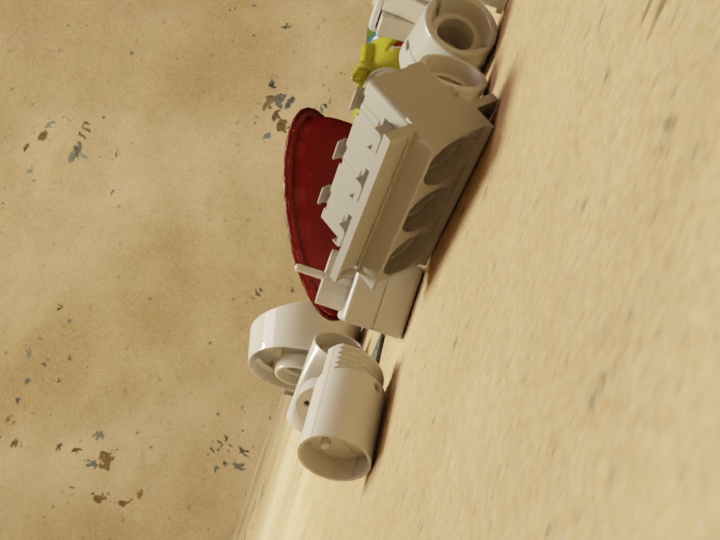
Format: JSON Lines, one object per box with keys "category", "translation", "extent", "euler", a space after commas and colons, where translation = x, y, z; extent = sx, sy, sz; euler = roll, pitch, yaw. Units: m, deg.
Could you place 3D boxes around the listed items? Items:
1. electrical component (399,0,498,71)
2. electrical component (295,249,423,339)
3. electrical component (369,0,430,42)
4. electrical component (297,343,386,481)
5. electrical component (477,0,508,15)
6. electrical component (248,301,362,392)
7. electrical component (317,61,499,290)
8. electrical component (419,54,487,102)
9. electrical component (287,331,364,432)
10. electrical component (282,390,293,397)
{"category": "electrical component", "translation": [0.059, -0.147, 0.704], "extent": [0.047, 0.055, 0.055], "euler": [123, 166, -61]}
{"category": "electrical component", "translation": [-0.006, 0.010, 0.697], "extent": [0.066, 0.077, 0.047], "euler": [164, 124, -86]}
{"category": "electrical component", "translation": [0.050, -0.251, 1.010], "extent": [0.061, 0.096, 0.061], "euler": [113, 172, -56]}
{"category": "electrical component", "translation": [-0.008, 0.080, 0.641], "extent": [0.081, 0.043, 0.043], "euler": [-75, 5, -45]}
{"category": "electrical component", "translation": [0.094, -0.273, 0.739], "extent": [0.186, 0.060, 0.105], "euler": [-76, 5, -49]}
{"category": "electrical component", "translation": [-0.050, 0.067, 0.959], "extent": [0.099, 0.099, 0.064], "euler": [114, 167, -57]}
{"category": "electrical component", "translation": [0.021, -0.054, 0.619], "extent": [0.079, 0.063, 0.121], "euler": [-25, -26, -32]}
{"category": "electrical component", "translation": [0.049, -0.099, 0.669], "extent": [0.045, 0.045, 0.055], "euler": [-77, 6, -55]}
{"category": "electrical component", "translation": [-0.030, 0.100, 0.863], "extent": [0.079, 0.043, 0.077], "euler": [-75, 4, -67]}
{"category": "electrical component", "translation": [-0.045, 0.094, 1.119], "extent": [0.065, 0.047, 0.076], "euler": [117, 171, -71]}
